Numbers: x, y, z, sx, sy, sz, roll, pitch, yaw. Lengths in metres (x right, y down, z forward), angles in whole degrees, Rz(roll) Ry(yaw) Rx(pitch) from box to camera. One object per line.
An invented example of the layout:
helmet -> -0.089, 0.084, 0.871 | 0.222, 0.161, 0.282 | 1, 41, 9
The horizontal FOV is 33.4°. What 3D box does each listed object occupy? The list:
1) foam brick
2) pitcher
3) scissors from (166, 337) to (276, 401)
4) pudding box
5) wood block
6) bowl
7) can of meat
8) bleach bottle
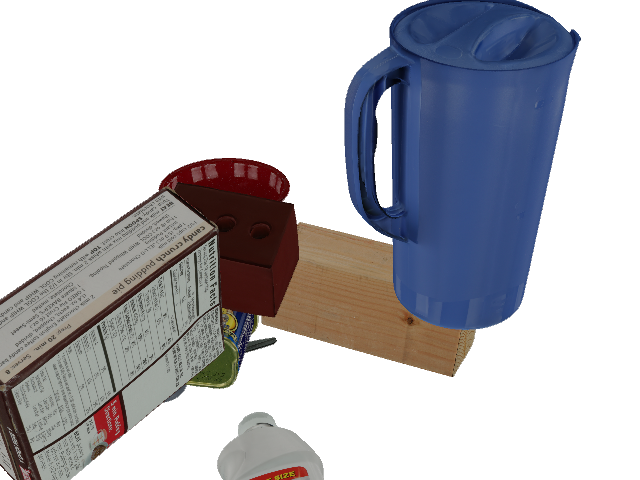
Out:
foam brick -> -0.057, 0.006, 0.654 | 0.078, 0.053, 0.051 | 11, -41, 10
pitcher -> 0.105, -0.052, 0.814 | 0.149, 0.243, 0.144 | 10, 35, 14
scissors -> -0.128, 0.139, 1.160 | 0.201, 0.016, 0.096 | -3, 27, -22
pudding box -> -0.091, 0.043, 0.447 | 0.039, 0.090, 0.113 | 34, 56, 25
wood block -> 0.053, 0.057, 1.089 | 0.206, 0.091, 0.090 | 14, 23, 17
bowl -> -0.119, -0.044, 1.328 | 0.162, 0.055, 0.162 | 0, 30, 0
can of meat -> -0.110, 0.078, 0.908 | 0.102, 0.057, 0.084 | 5, 30, 6
bleach bottle -> -0.035, 0.209, 0.723 | 0.102, 0.068, 0.251 | -8, 32, -7
